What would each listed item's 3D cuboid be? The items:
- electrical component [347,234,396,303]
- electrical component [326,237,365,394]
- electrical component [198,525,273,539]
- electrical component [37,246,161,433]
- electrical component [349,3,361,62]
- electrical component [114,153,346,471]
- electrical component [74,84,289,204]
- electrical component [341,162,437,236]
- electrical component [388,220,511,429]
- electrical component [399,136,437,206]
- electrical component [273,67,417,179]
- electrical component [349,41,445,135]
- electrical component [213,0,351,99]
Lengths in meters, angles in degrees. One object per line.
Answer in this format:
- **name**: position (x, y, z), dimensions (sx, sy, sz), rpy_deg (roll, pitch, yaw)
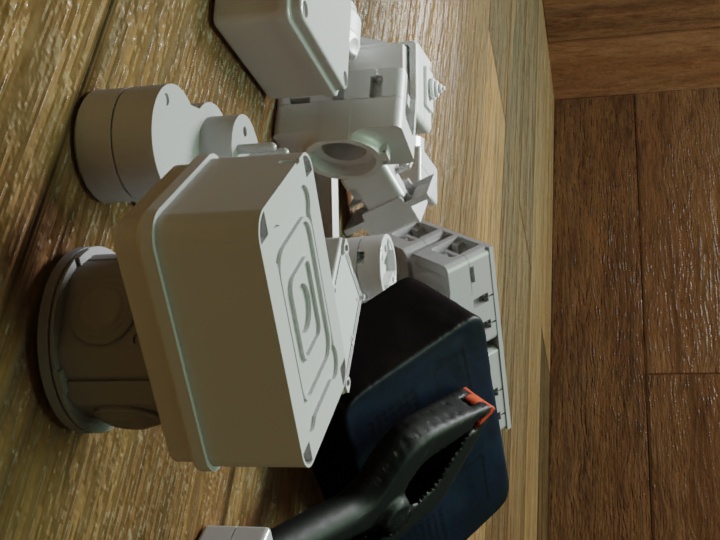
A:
- **electrical component**: position (0.000, 0.000, 0.851), dimensions (0.055, 0.047, 0.055), rpy_deg (-2, 90, -76)
- **electrical component**: position (-0.038, 0.034, 0.670), dimensions (0.061, 0.061, 0.096), rpy_deg (72, 21, -47)
- **electrical component**: position (-0.049, 0.178, 0.576), dimensions (0.047, 0.077, 0.065), rpy_deg (-66, 150, -60)
- **electrical component**: position (-0.098, 0.029, 0.459), dimensions (0.080, 0.051, 0.080), rpy_deg (-2, 90, -76)
- **electrical component**: position (-0.020, -0.186, 0.809), dimensions (0.043, 0.043, 0.062), rpy_deg (62, 28, -59)
- **electrical component**: position (-0.048, 0.016, 0.431), dimensions (0.078, 0.057, 0.113), rpy_deg (-65, 149, -60)
- **electrical component**: position (-0.073, -0.056, 0.525), dimensions (0.138, 0.074, 0.052), rpy_deg (6, 82, -75)
- **electrical component**: position (0.019, -0.065, 0.895), dimensions (0.063, 0.081, 0.042), rpy_deg (58, 24, -17)
- **electrical component**: position (0.071, 0.059, 0.974), dimensions (0.060, 0.105, 0.186), rpy_deg (-25, 120, -29)
- **electrical component**: position (0.044, -0.107, 1.038), dimensions (0.083, 0.047, 0.075), rpy_deg (35, 55, -72)
- **electrical component**: position (-0.009, -0.100, 0.744), dimensions (0.050, 0.089, 0.055), rpy_deg (60, 31, -61)
- **electrical component**: position (0.017, -0.141, 0.840), dimensions (0.061, 0.096, 0.061), rpy_deg (24, 65, -74)
- **electrical component**: position (-0.046, -0.179, 0.681), dimensions (0.108, 0.056, 0.108), rpy_deg (49, 41, -68)
